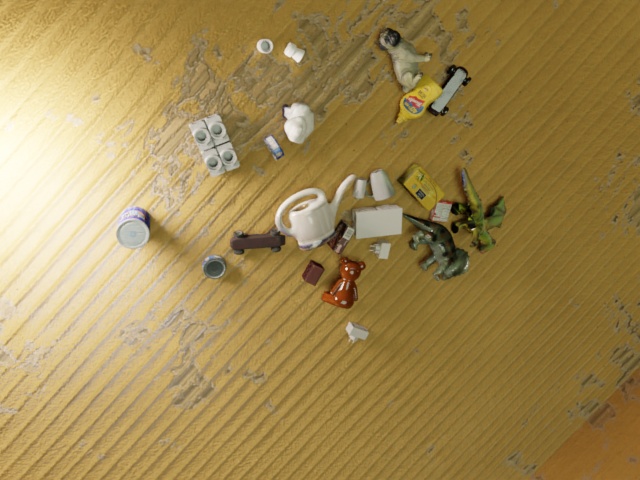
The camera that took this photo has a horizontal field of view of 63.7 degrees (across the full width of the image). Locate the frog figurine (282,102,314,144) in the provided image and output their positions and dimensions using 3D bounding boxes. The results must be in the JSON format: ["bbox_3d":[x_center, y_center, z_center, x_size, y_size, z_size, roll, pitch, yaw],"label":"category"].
[{"bbox_3d":[-0.066,-0.393,1.740,0.122,0.162,0.136,8,107,-21],"label":"frog figurine"}]

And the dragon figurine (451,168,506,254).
[{"bbox_3d":[0.666,-0.117,2.111,0.244,0.123,0.403,-17,116,-29],"label":"dragon figurine"}]

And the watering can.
[{"bbox_3d":[0.006,-0.096,1.899,0.350,0.105,0.220,-24,115,-15],"label":"watering can"}]
